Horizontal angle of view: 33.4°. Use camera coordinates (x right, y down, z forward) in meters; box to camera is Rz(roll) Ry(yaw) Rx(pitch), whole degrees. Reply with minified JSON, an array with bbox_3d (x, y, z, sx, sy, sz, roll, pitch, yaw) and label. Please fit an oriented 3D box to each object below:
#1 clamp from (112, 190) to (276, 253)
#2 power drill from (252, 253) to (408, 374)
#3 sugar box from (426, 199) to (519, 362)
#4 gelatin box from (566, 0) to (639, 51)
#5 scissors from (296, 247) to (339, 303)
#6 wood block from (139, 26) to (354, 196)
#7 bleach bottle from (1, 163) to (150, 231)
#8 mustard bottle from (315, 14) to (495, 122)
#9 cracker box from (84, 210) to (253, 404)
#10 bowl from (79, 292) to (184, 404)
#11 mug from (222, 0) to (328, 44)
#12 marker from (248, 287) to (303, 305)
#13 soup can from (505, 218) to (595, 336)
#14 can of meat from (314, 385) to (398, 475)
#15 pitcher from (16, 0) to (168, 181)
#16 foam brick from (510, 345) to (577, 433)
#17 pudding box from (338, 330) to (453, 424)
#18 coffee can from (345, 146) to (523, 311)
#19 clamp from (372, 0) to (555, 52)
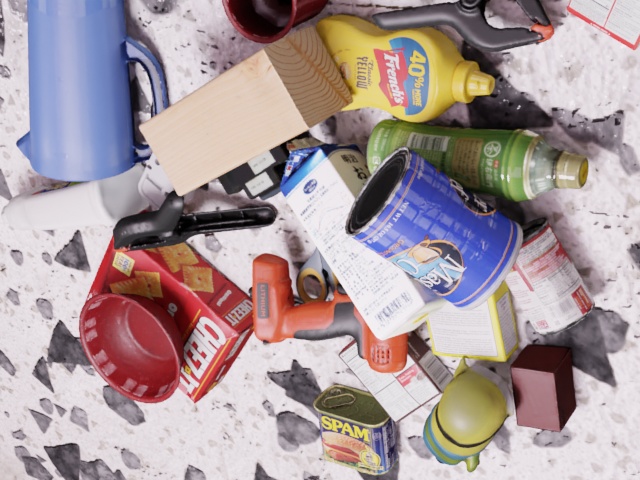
[{"bbox_3d":[-0.181,-0.021,1.271,0.210,0.164,0.036,-12,75,31],"label":"clamp"},{"bbox_3d":[0.014,0.055,1.217,0.188,0.057,0.184,2,95,28],"label":"power drill"},{"bbox_3d":[0.153,0.043,1.154,0.093,0.048,0.176,1,112,35],"label":"sugar box"},{"bbox_3d":[0.262,-0.218,0.924,0.073,0.030,0.089,35,154,15],"label":"gelatin box"},{"bbox_3d":[-0.008,0.002,1.262,0.096,0.016,0.202,-15,104,33],"label":"scissors"},{"bbox_3d":[-0.080,-0.132,1.114,0.207,0.090,0.091,-23,99,41],"label":"wood block"},{"bbox_3d":[-0.341,-0.047,1.413,0.251,0.102,0.068,-8,107,37],"label":"bleach bottle"},{"bbox_3d":[0.084,-0.169,1.077,0.192,0.058,0.096,14,116,29],"label":"mustard bottle"},{"bbox_3d":[-0.199,0.090,1.410,0.214,0.072,0.164,40,131,9],"label":"cracker box"},{"bbox_3d":[-0.230,0.128,1.367,0.162,0.055,0.162,16,123,26],"label":"bowl"},{"bbox_3d":[-0.033,-0.260,1.093,0.117,0.081,0.093,-12,107,39],"label":"mug"},{"bbox_3d":[-0.038,0.080,1.326,0.121,0.020,0.020,18,124,27],"label":"marker"},{"bbox_3d":[0.226,0.038,1.084,0.069,0.068,0.102,-27,98,41],"label":"soup can"},{"bbox_3d":[0.047,0.238,1.330,0.102,0.057,0.084,12,123,31],"label":"can of meat"},{"bbox_3d":[-0.278,-0.201,1.280,0.145,0.148,0.243,30,127,41],"label":"pitcher"},{"bbox_3d":[0.241,0.159,1.151,0.051,0.052,0.078,5,117,33],"label":"foam brick"},{"bbox_3d":[0.089,0.150,1.263,0.113,0.039,0.090,51,131,4],"label":"pudding box"},{"bbox_3d":[0.110,-0.010,1.034,0.140,0.102,0.103,33,133,-14],"label":"coffee can"},{"bbox_3d":[0.135,-0.221,1.009,0.171,0.039,0.120,37,112,14],"label":"clamp"}]
